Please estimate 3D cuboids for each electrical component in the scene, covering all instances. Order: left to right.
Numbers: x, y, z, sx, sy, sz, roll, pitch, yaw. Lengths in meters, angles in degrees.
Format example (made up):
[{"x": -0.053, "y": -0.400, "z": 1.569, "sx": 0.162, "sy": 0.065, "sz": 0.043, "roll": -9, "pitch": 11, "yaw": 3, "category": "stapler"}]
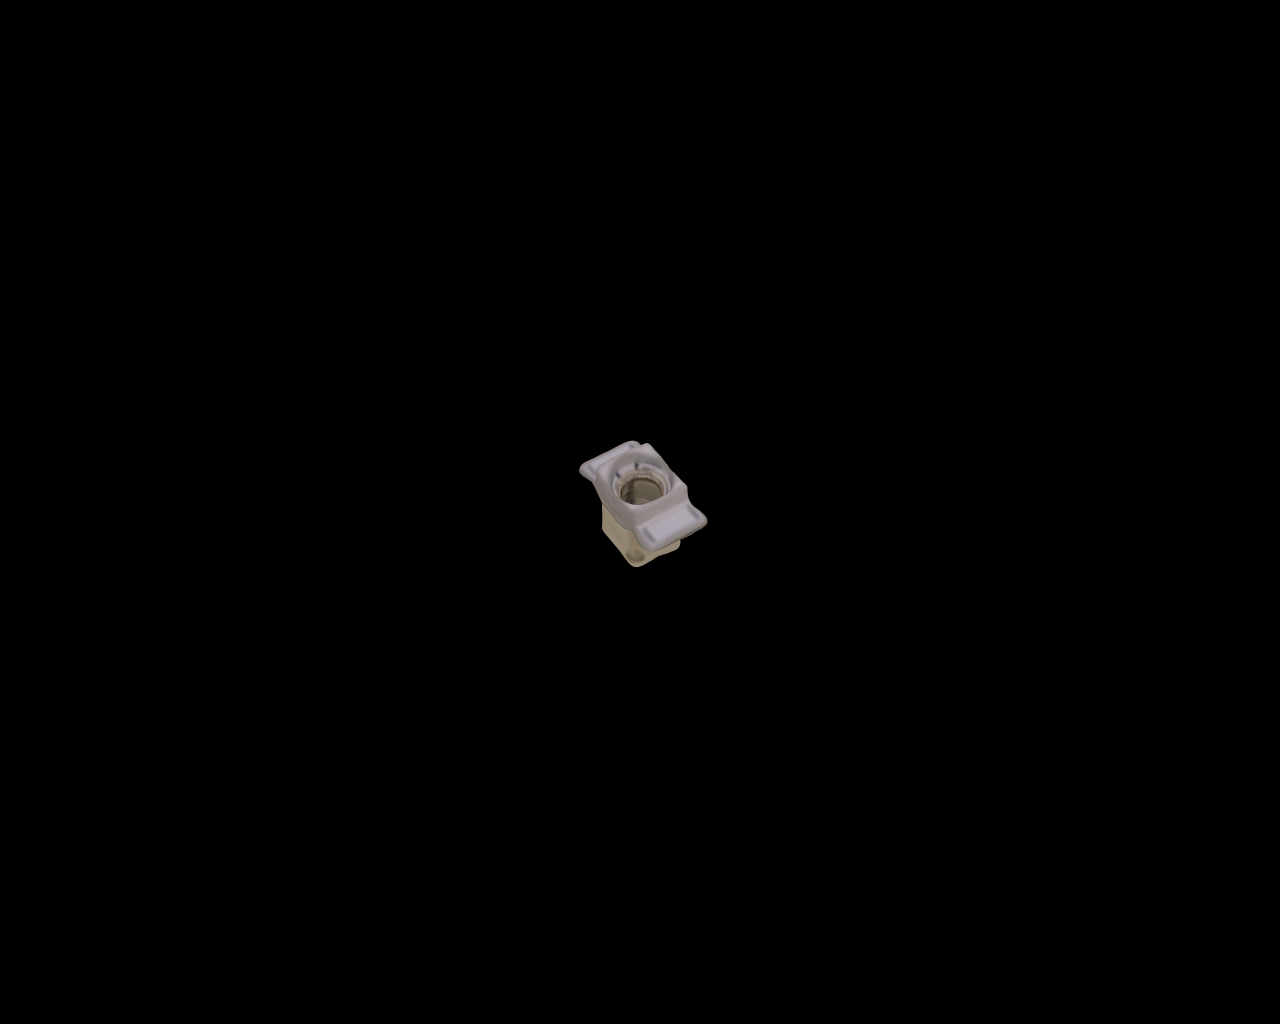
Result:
[{"x": 0.001, "y": -0.003, "z": 0.650, "sx": 0.042, "sy": 0.081, "sz": 0.063, "roll": -25, "pitch": -36, "yaw": -20, "category": "electrical component"}]
